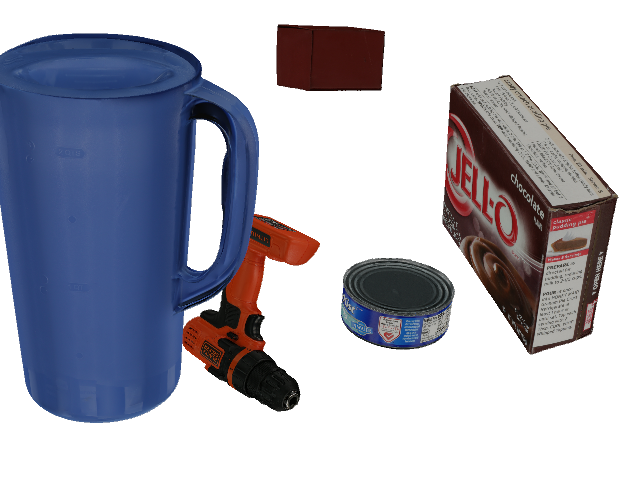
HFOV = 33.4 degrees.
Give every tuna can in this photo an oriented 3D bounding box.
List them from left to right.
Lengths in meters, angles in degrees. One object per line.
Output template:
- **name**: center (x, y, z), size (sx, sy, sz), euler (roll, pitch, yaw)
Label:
- **tuna can**: center (0.059, 0.048, 0.823), size (0.086, 0.034, 0.086), euler (4, 27, -2)

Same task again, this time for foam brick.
- **foam brick**: center (0.008, -0.154, 0.899), size (0.078, 0.051, 0.053), euler (-6, 17, -35)

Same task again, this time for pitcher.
- **pitcher**: center (-0.135, -0.004, 0.698), size (0.144, 0.243, 0.149), euler (-13, 31, -30)

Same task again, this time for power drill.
- **power drill**: center (-0.067, 0.075, 1.174), size (0.185, 0.188, 0.057), euler (27, 11, 40)

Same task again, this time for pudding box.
- **pudding box**: center (0.098, -0.015, 0.528), size (0.039, 0.090, 0.113), euler (-15, 41, -14)
